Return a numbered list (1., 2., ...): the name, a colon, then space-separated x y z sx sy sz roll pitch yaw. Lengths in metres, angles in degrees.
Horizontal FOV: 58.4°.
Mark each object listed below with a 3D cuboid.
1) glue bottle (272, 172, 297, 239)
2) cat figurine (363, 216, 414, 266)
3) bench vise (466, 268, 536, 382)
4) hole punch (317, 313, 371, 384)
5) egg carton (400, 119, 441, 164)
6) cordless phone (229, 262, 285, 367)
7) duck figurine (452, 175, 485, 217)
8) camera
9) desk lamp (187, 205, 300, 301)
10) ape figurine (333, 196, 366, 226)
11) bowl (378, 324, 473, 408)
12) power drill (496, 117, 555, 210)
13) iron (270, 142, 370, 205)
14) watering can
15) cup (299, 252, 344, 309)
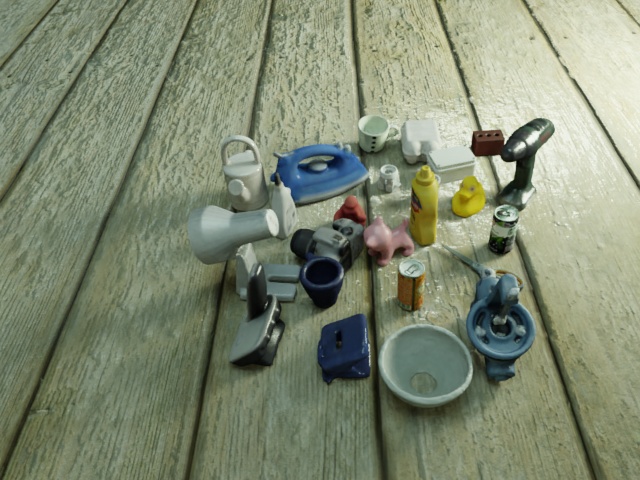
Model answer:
1. glue bottle: -0.089 -0.087 1.334 0.037 0.173 0.078 12 47 18
2. cat figurine: 0.146 -0.007 1.266 0.128 0.118 0.067 -24 47 -18
3. bench vise: 0.313 0.120 1.043 0.121 0.220 0.207 -14 45 -8
4. hole punch: 0.045 0.202 1.080 0.101 0.091 0.108 -3 44 3
5. egg carton: 0.274 -0.271 1.557 0.107 0.069 0.150 -2 44 4
6. cordless phone: -0.130 0.142 1.093 0.094 0.185 0.147 3 45 10
7. duck figurine: 0.361 -0.117 1.378 0.077 0.086 0.105 25 52 28
8. camera: 0.012 0.005 1.280 0.136 0.101 0.143 20 50 25
9. desk lamp: -0.155 0.020 1.201 0.203 0.214 0.118 1 45 8
10. ape figurine: 0.072 -0.065 1.351 0.077 0.092 0.076 15 48 21
11. bowl: 0.189 0.239 1.038 0.167 0.075 0.167 -3 44 3
12. power drill: 0.473 -0.178 1.340 0.075 0.209 0.230 25 52 29
13. iron: 0.001 -0.189 1.451 0.258 0.142 0.118 -15 45 -9
14. watering can: -0.187 -0.169 1.413 0.101 0.194 0.172 -16 45 -9
15. cup: 0.000 0.089 1.199 0.092 0.095 0.117 -23 46 -16
